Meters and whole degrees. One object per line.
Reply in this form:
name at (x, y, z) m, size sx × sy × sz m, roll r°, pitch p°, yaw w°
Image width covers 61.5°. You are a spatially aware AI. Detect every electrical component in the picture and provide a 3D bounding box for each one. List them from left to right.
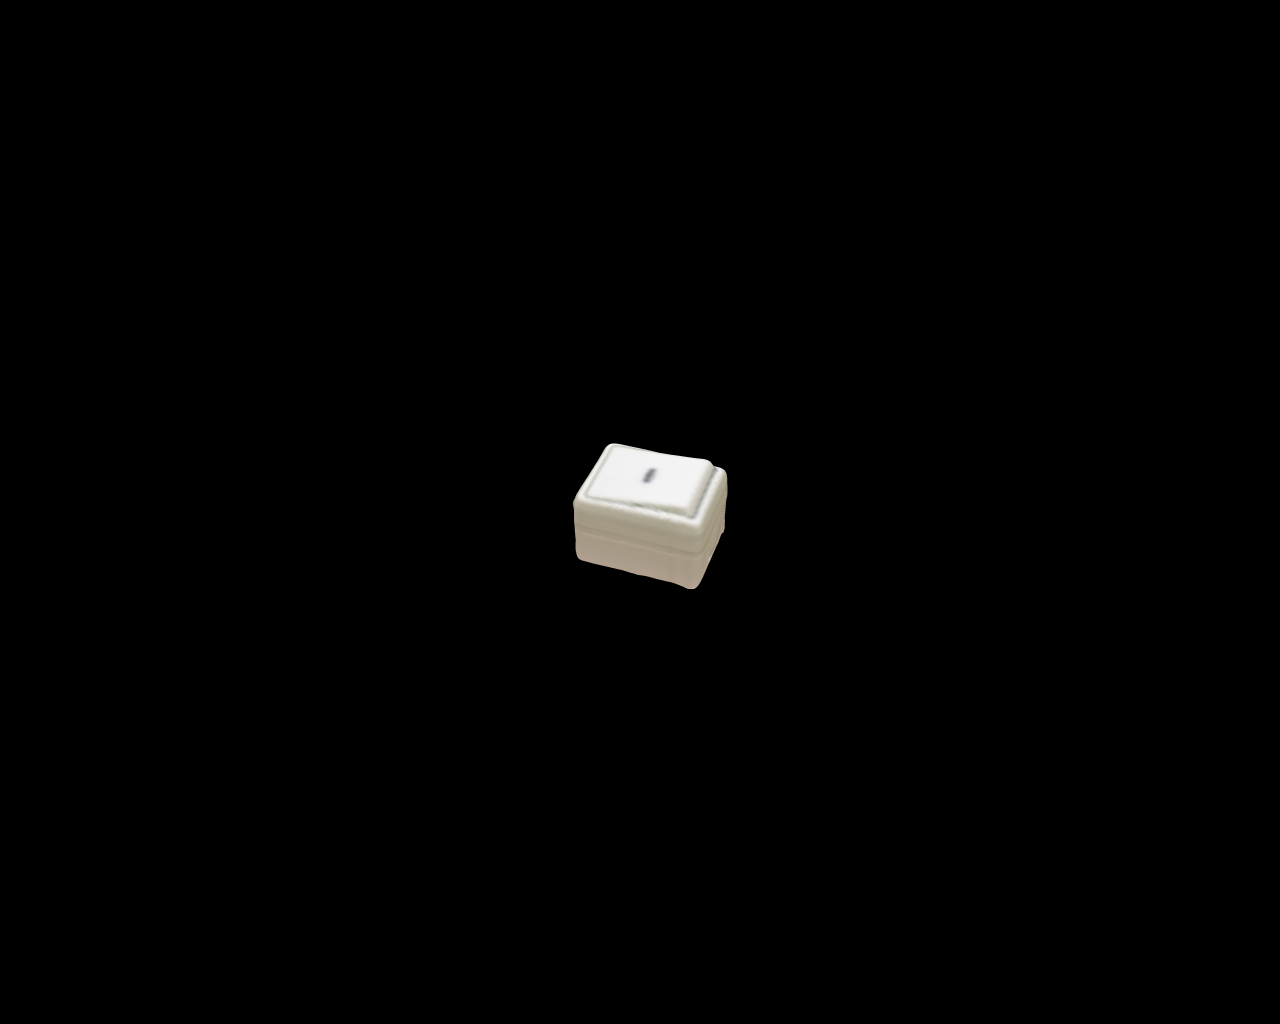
electrical component at (0.001, -0.003, 0.650) m, size 0.096 × 0.061 × 0.062 m, roll 14°, pitch 44°, yaw 15°
